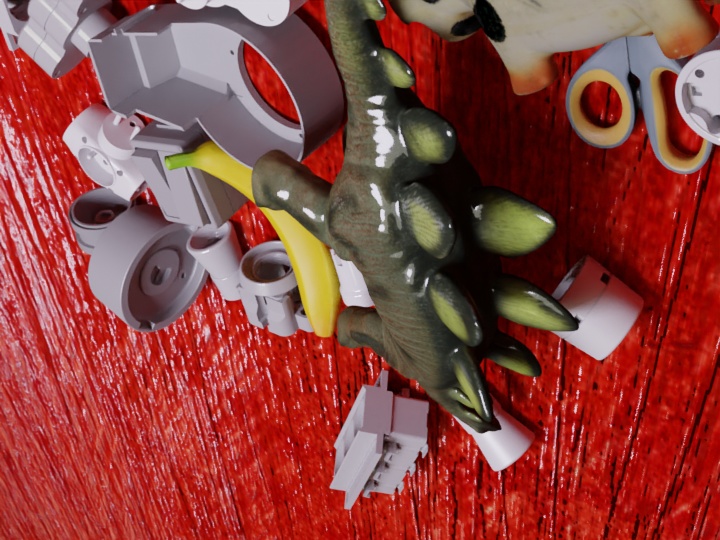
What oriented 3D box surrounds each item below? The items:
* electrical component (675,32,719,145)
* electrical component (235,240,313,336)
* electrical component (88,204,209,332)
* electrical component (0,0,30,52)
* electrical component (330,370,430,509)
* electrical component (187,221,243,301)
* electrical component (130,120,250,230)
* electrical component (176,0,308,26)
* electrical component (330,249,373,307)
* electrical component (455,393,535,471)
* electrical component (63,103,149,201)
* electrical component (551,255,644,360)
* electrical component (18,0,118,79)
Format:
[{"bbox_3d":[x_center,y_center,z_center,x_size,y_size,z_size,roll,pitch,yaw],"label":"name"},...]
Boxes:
[{"bbox_3d":[0.193,-0.096,0.536,0.055,0.047,0.055,25,142,22],"label":"electrical component"},{"bbox_3d":[-0.069,0.013,0.895,0.078,0.058,0.057,19,142,29],"label":"electrical component"},{"bbox_3d":[-0.190,-0.006,0.950,0.060,0.108,0.108,29,144,28],"label":"electrical component"},{"bbox_3d":[-0.285,-0.223,0.860,0.064,0.042,0.081,22,140,28],"label":"electrical component"},{"bbox_3d":[0.018,0.154,0.952,0.063,0.078,0.121,11,144,-8],"label":"electrical component"},{"bbox_3d":[-0.117,-0.006,0.935,0.044,0.044,0.065,7,137,39],"label":"electrical component"},{"bbox_3d":[-0.136,-0.085,0.849,0.062,0.061,0.096,11,135,36],"label":"electrical component"},{"bbox_3d":[-0.101,-0.192,0.689,0.138,0.073,0.052,24,141,24],"label":"electrical component"},{"bbox_3d":[0.000,0.000,0.831,0.040,0.040,0.046,6,127,40],"label":"electrical component"},{"bbox_3d":[0.103,0.123,0.864,0.065,0.044,0.044,48,145,-2],"label":"electrical component"},{"bbox_3d":[-0.203,-0.107,0.904,0.077,0.044,0.079,43,145,-3],"label":"electrical component"},{"bbox_3d":[0.151,0.026,0.702,0.047,0.055,0.055,35,145,2],"label":"electrical component"},{"bbox_3d":[-0.207,-0.186,0.815,0.074,0.052,0.138,44,145,-4],"label":"electrical component"}]
